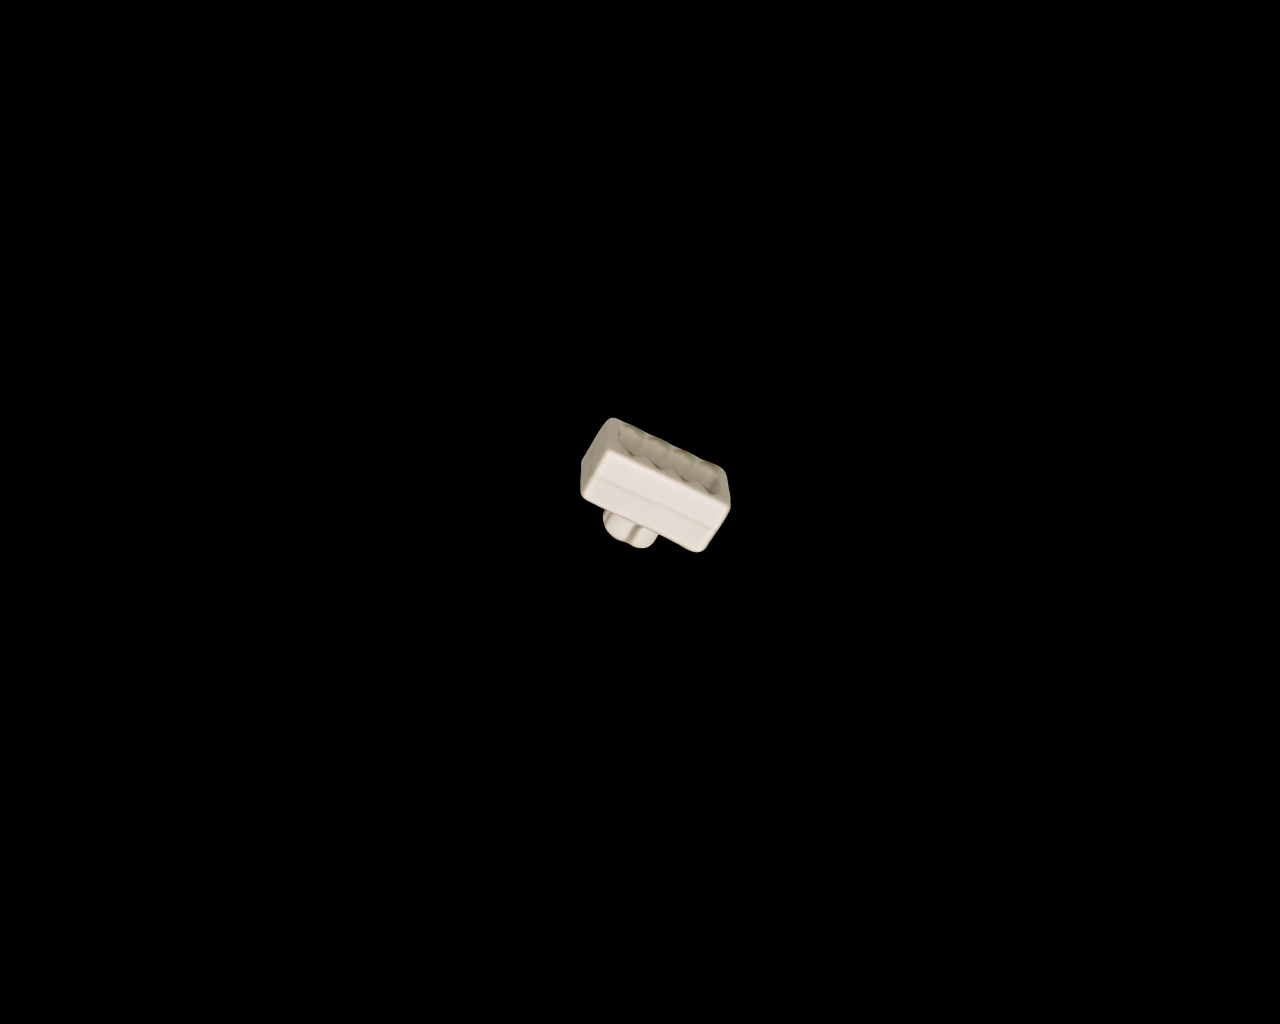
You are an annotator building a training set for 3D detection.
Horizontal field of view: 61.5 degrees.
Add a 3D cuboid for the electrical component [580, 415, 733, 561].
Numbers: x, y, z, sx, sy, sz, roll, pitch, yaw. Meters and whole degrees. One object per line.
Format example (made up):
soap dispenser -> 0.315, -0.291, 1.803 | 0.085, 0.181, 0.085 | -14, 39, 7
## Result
electrical component -> 0.001, -0.003, 0.650 | 0.083, 0.075, 0.047 | 25, 27, -14
